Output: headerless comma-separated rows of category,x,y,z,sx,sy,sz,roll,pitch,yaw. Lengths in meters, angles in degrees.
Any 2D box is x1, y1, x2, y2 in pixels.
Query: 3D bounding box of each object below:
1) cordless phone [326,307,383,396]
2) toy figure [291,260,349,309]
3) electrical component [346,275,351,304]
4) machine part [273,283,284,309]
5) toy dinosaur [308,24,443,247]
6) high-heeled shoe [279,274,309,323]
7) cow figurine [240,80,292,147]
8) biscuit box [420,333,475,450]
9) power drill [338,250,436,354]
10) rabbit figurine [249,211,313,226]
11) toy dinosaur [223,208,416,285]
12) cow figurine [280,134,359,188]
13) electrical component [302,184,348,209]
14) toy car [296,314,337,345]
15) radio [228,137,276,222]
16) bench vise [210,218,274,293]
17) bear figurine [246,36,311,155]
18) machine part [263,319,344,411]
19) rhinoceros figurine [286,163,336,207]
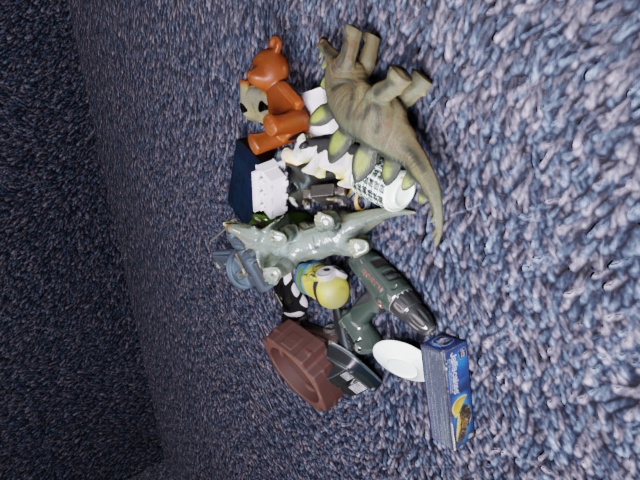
cordless phone,0.068,0.243,1.216,0.146,0.089,0.184,48,-156,-42
toy figure,0.000,0.090,1.135,0.180,0.082,0.089,6,122,61
electrical component,0.018,0.100,1.243,0.119,0.048,0.074,23,123,51
machine part,-0.093,0.132,1.440,0.084,0.039,0.138,61,149,33
toy dinosaur,0.093,-0.201,0.890,0.198,0.105,0.472,-57,48,31
high-heeled shoe,-0.098,0.121,1.320,0.086,0.145,0.248,-112,38,-49
cow figurine,-0.115,-0.289,1.230,0.195,0.085,0.127,32,124,43
biscuit box,0.236,0.276,0.987,0.063,0.059,0.202,13,116,55
power drill,0.120,0.146,1.084,0.232,0.086,0.207,54,148,29
rabbit figurine,-0.098,-0.035,1.285,0.170,0.159,0.121,-13,84,43
toy dinosaur,0.002,-0.009,1.101,0.405,0.192,0.131,-10,104,14
cow figurine,0.007,-0.167,1.037,0.167,0.068,0.098,23,103,15
electrical component,0.009,-0.085,1.092,0.102,0.078,0.045,-1,73,19
toy car,-0.009,0.244,1.351,0.202,0.053,0.089,11,111,56
radio,-0.171,-0.149,1.393,0.131,0.073,0.229,50,140,32
bench vise,-0.225,0.045,1.449,0.241,0.129,0.223,-4,131,49
bear figurine,-0.098,-0.285,1.048,0.120,0.132,0.195,-26,89,56
machine part,-0.035,0.303,1.309,0.201,0.087,0.201,25,142,42
rhinoceros figurine,-0.015,-0.139,1.167,0.112,0.073,0.190,59,145,2
